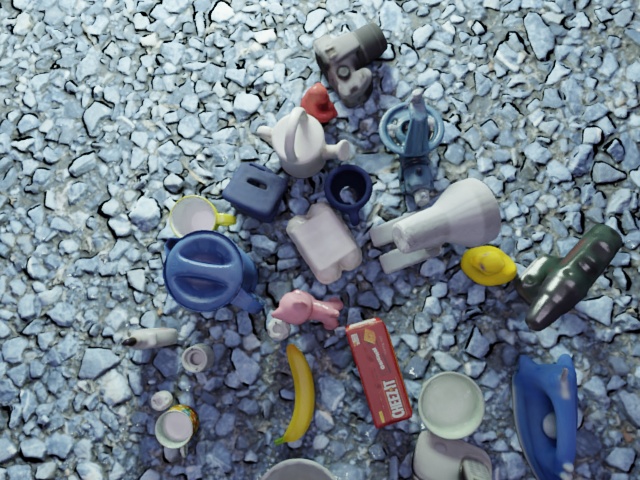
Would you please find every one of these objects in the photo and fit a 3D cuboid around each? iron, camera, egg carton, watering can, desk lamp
[{"bbox_3d":[0.423,0.338,1.022,0.118,0.141,0.258,-3,84,3],"label":"iron"},{"bbox_3d":[0.072,-0.361,1.134,0.137,0.101,0.143,-31,83,-1],"label":"camera"},{"bbox_3d":[0.010,0.004,1.113,0.107,0.069,0.150,-34,83,-1],"label":"egg carton"},{"bbox_3d":[-0.032,-0.186,1.073,0.173,0.194,0.101,-6,83,2],"label":"watering can"},{"bbox_3d":[0.202,-0.017,1.034,0.203,0.213,0.118,-22,83,0],"label":"desk lamp"}]

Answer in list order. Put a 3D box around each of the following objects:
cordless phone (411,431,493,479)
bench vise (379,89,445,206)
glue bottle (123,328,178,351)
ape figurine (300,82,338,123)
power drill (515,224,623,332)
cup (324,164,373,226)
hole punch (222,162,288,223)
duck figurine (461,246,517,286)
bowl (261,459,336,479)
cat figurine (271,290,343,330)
[{"bbox_3d":[0.238,0.410,1.000,0.147,0.185,0.094,16,85,5],"label":"cordless phone"},{"bbox_3d":[0.186,-0.177,1.049,0.121,0.220,0.207,-26,83,0],"label":"bench vise"},{"bbox_3d":[-0.323,0.184,1.056,0.078,0.173,0.037,-5,83,2],"label":"glue bottle"},{"bbox_3d":[-0.003,-0.277,1.132,0.076,0.092,0.078,3,84,3],"label":"ape figurine"},{"bbox_3d":[0.423,0.072,1.017,0.075,0.208,0.230,43,87,7],"label":"power drill"},{"bbox_3d":[0.058,-0.080,1.107,0.091,0.095,0.118,-13,83,1],"label":"cup"},{"bbox_3d":[-0.126,-0.098,1.119,0.108,0.091,0.101,23,85,5],"label":"hole punch"},{"bbox_3d":[0.326,0.047,1.086,0.104,0.086,0.077,16,85,4],"label":"duck figurine"},{"bbox_3d":[-0.037,0.483,1.061,0.167,0.075,0.167,0,84,3],"label":"bowl"},{"bbox_3d":[-0.022,0.131,1.076,0.127,0.118,0.067,9,84,4],"label":"cat figurine"}]
